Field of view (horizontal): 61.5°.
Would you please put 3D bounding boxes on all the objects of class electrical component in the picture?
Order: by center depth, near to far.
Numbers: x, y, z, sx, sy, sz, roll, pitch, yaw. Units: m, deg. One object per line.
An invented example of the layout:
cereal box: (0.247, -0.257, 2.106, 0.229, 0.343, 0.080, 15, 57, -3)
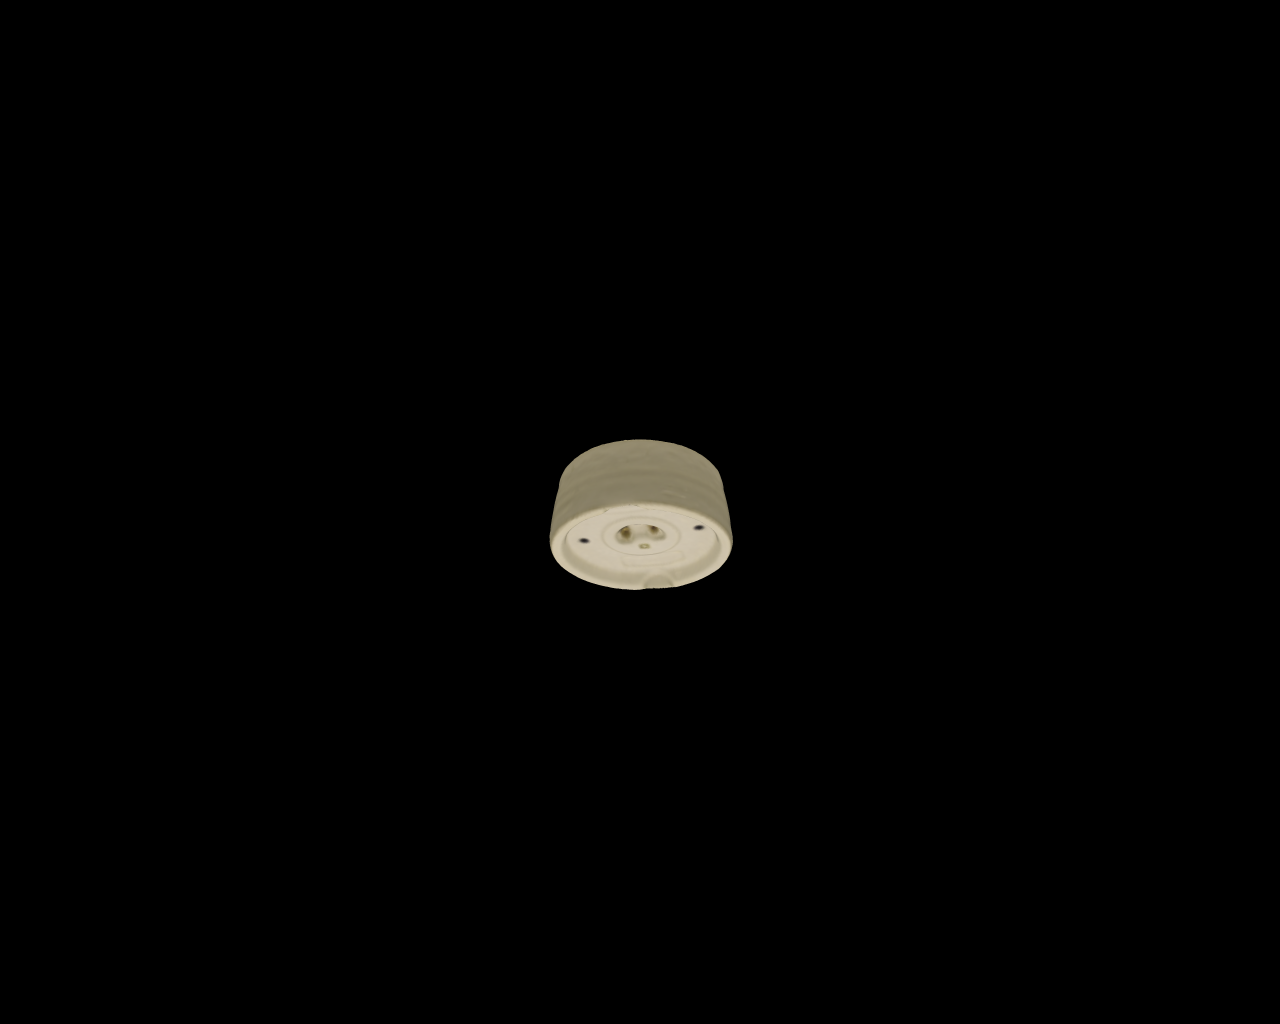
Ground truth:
electrical component: (0.001, -0.003, 0.650, 0.108, 0.060, 0.108, 0, -31, 0)
